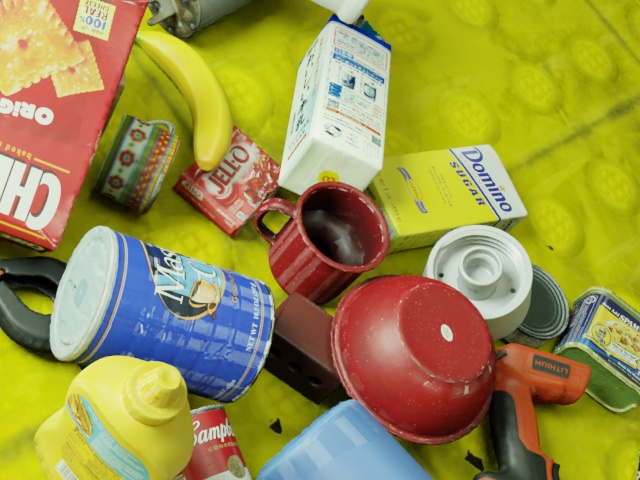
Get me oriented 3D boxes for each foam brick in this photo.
[{"bbox_3d":[-0.012,0.093,0.923,0.078,0.053,0.051,35,50,-4],"label":"foam brick"}]

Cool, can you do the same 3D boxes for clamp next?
[{"bbox_3d":[-0.191,0.057,0.859,0.171,0.039,0.120,37,43,-13],"label":"clamp"}]

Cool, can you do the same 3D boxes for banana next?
[{"bbox_3d":[-0.123,-0.137,1.004,0.069,0.037,0.198,-19,55,-25],"label":"banana"}]

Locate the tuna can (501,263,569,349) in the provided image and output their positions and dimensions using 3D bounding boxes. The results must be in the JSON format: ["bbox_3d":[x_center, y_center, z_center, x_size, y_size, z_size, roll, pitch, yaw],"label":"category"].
[{"bbox_3d":[0.205,0.067,1.073,0.086,0.034,0.086,14,55,-21],"label":"tuna can"}]

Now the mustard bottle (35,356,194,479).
[{"bbox_3d":[-0.136,0.132,0.739,0.096,0.192,0.058,49,50,6],"label":"mustard bottle"}]

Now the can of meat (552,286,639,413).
[{"bbox_3d":[0.292,0.112,1.077,0.102,0.058,0.083,38,52,-2],"label":"can of meat"}]

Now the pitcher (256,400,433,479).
[{"bbox_3d":[0.067,0.245,0.834,0.144,0.149,0.243,-36,78,-24],"label":"pitcher"}]

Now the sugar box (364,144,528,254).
[{"bbox_3d":[0.122,-0.044,1.089,0.175,0.048,0.093,-11,67,-32],"label":"sugar box"}]

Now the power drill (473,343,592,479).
[{"bbox_3d":[0.212,0.199,0.977,0.184,0.057,0.187,19,53,-17],"label":"power drill"}]

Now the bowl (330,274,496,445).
[{"bbox_3d":[0.092,0.089,0.908,0.162,0.055,0.162,14,55,-21],"label":"bowl"}]

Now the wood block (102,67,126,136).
[{"bbox_3d":[-0.278,-0.160,0.913,0.205,0.090,0.091,9,57,-24],"label":"wood block"}]

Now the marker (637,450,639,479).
[{"bbox_3d":[0.314,0.242,1.031,0.020,0.020,0.121,30,51,-10],"label":"marker"}]

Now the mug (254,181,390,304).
[{"bbox_3d":[-0.006,0.001,0.965,0.117,0.082,0.093,26,51,-13],"label":"mug"}]

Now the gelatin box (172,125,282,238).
[{"bbox_3d":[-0.081,-0.055,0.994,0.073,0.030,0.089,41,50,1],"label":"gelatin box"}]

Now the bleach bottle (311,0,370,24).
[{"bbox_3d":[-0.063,-0.306,1.042,0.250,0.068,0.102,21,51,-15],"label":"bleach bottle"}]

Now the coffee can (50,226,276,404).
[{"bbox_3d":[-0.120,0.059,0.814,0.140,0.103,0.103,21,52,-29],"label":"coffee can"}]

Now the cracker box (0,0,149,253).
[{"bbox_3d":[-0.246,-0.117,0.820,0.164,0.072,0.213,22,79,-22],"label":"cracker box"}]

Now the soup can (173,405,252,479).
[{"bbox_3d":[-0.086,0.186,0.814,0.068,0.069,0.102,-11,68,-34],"label":"soup can"}]
